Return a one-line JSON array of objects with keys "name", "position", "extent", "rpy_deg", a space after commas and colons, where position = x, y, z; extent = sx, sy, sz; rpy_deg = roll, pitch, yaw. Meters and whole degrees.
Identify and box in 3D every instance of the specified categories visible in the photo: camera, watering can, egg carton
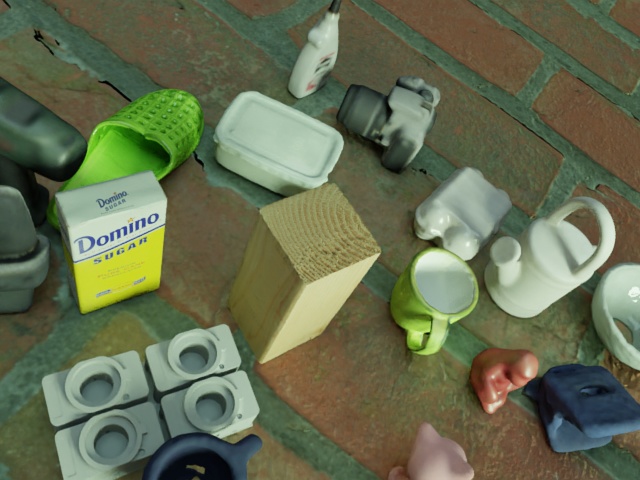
[{"name": "camera", "position": [0.104, -0.200, 0.872], "extent": [0.137, 0.100, 0.143], "rpy_deg": [24, 55, -3]}, {"name": "watering can", "position": [0.301, 0.022, 0.747], "extent": [0.173, 0.194, 0.101], "rpy_deg": [-24, 69, -29]}, {"name": "egg carton", "position": [0.206, -0.038, 0.827], "extent": [0.107, 0.069, 0.150], "rpy_deg": [42, 56, 9]}]

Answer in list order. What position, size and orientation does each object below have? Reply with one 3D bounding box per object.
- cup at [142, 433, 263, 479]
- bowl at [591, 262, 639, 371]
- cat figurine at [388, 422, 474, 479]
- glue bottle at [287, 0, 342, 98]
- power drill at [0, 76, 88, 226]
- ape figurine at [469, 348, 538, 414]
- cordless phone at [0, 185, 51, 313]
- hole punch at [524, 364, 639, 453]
[{"name": "cup", "position": [-0.110, 0.229, 0.539], "extent": [0.118, 0.095, 0.091], "rpy_deg": [-30, 73, -31]}, {"name": "bowl", "position": [0.448, 0.120, 0.811], "extent": [0.168, 0.074, 0.167], "rpy_deg": [9, 57, -14]}, {"name": "cat figurine", "position": [0.116, 0.259, 0.584], "extent": [0.067, 0.117, 0.128], "rpy_deg": [12, 57, -11]}, {"name": "glue bottle", "position": [0.002, -0.291, 0.848], "extent": [0.037, 0.173, 0.078], "rpy_deg": [42, 56, 9]}, {"name": "power drill", "position": [-0.353, -0.102, 0.589], "extent": [0.229, 0.208, 0.076], "rpy_deg": [23, 55, -4]}, {"name": "ape figurine", "position": [0.230, 0.162, 0.699], "extent": [0.078, 0.092, 0.076], "rpy_deg": [0, 60, -19]}, {"name": "cordless phone", "position": [-0.343, -0.004, 0.546], "extent": [0.148, 0.185, 0.094], "rpy_deg": [-5, 61, -21]}, {"name": "hole punch", "position": [0.330, 0.201, 0.710], "extent": [0.109, 0.091, 0.101], "rpy_deg": [-2, 60, -20]}]
